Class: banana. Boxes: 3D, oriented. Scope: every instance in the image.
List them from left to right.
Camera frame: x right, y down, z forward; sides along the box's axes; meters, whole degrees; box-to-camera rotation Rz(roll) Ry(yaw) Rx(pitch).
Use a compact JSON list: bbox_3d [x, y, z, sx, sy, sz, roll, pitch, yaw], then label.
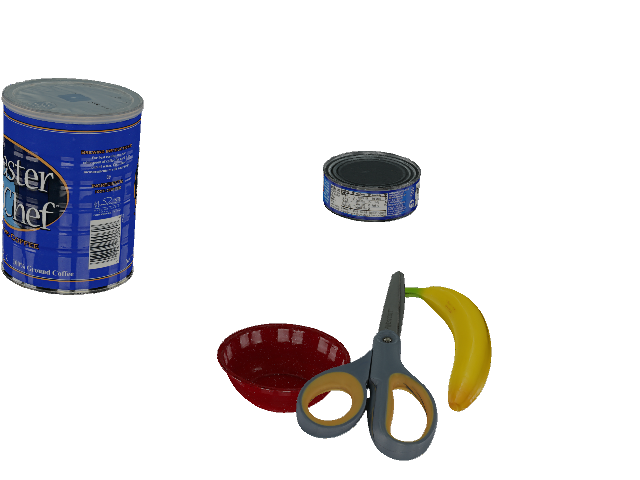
[{"bbox_3d":[0.144,0.104,1.117,0.069,0.037,0.198,-25,33,4],"label":"banana"}]

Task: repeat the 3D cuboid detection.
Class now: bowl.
[{"bbox_3d":[-0.045,0.162,1.301,0.162,0.055,0.162,3,24,-1],"label":"bowl"}]

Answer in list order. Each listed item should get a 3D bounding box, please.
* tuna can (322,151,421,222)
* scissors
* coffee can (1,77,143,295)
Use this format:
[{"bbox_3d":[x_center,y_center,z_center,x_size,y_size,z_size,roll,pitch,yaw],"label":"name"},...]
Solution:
[{"bbox_3d":[0.044,-0.048,0.935,0.086,0.034,0.086,1,26,-1],"label":"tuna can"},{"bbox_3d":[0.026,0.075,0.714,0.096,0.016,0.202,-1,30,-7],"label":"scissors"},{"bbox_3d":[-0.190,-0.043,0.814,0.103,0.140,0.103,6,22,-3],"label":"coffee can"}]
